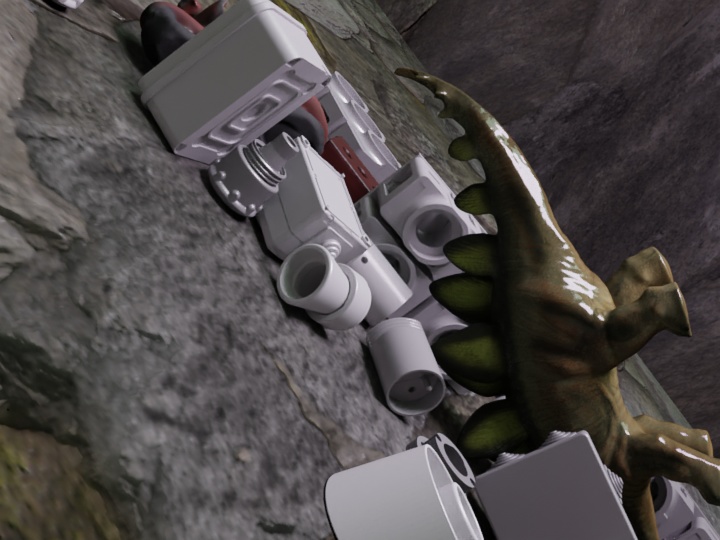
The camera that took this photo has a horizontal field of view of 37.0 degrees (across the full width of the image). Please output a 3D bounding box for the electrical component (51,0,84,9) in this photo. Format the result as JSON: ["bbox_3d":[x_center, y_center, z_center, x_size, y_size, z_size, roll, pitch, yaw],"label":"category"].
[{"bbox_3d":[-0.188,-0.208,0.713,0.048,0.062,0.048,49,14,-16],"label":"electrical component"}]

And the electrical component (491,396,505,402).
[{"bbox_3d":[0.135,0.144,0.939,0.040,0.040,0.078,44,16,-33],"label":"electrical component"}]

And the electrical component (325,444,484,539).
[{"bbox_3d":[0.031,0.146,0.590,0.099,0.064,0.099,63,7,-14],"label":"electrical component"}]

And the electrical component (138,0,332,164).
[{"bbox_3d":[-0.087,-0.131,0.746,0.057,0.113,0.078,59,14,12],"label":"electrical component"}]

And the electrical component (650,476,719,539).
[{"bbox_3d":[0.252,0.243,0.938,0.186,0.105,0.060,55,14,11],"label":"electrical component"}]

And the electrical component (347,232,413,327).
[{"bbox_3d":[0.000,0.000,0.850,0.081,0.043,0.043,52,13,-4],"label":"electrical component"}]

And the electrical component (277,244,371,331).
[{"bbox_3d":[-0.024,0.013,0.735,0.055,0.045,0.045,37,20,-49],"label":"electrical component"}]

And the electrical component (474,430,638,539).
[{"bbox_3d":[0.139,0.169,0.762,0.099,0.100,0.048,66,11,8],"label":"electrical component"}]

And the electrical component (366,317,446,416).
[{"bbox_3d":[0.032,0.065,0.790,0.043,0.043,0.081,44,15,-33],"label":"electrical component"}]

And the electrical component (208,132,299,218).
[{"bbox_3d":[-0.071,-0.070,0.751,0.048,0.062,0.048,49,14,-17],"label":"electrical component"}]

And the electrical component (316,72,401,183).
[{"bbox_3d":[-0.016,-0.133,1.096,0.089,0.062,0.150,38,20,-47],"label":"electrical component"}]

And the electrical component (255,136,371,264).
[{"bbox_3d":[-0.040,-0.037,0.786,0.062,0.061,0.096,40,23,-47],"label":"electrical component"}]

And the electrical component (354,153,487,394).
[{"bbox_3d":[0.070,0.009,0.927,0.186,0.105,0.060,47,15,-20],"label":"electrical component"}]
